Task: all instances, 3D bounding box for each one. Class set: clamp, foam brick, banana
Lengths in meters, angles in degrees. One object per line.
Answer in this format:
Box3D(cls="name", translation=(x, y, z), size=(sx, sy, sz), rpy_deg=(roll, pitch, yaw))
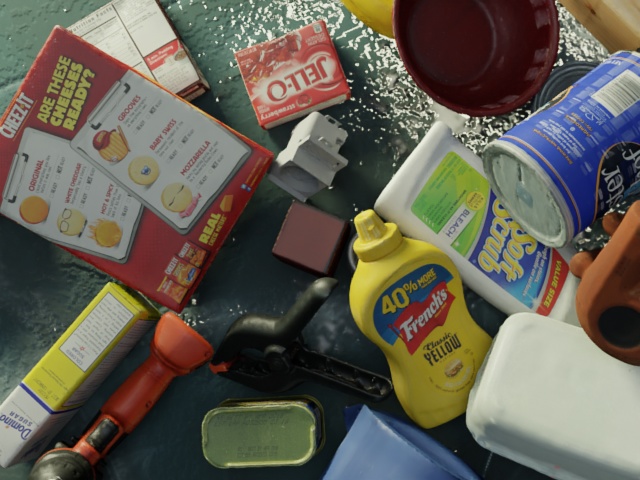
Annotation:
Box3D(cls="clamp", translation=(-0.020, 0.102, 0.915), size=(0.172, 0.039, 0.120), rpy_deg=(-22, 103, 42))
Box3D(cls="foam brick", translation=(-0.006, 0.001, 0.939), size=(0.051, 0.078, 0.053), rpy_deg=(21, 85, 6))
Box3D(cls="banana", translation=(0.035, -0.249, 0.980), size=(0.069, 0.037, 0.198), rpy_deg=(-40, 86, -28))

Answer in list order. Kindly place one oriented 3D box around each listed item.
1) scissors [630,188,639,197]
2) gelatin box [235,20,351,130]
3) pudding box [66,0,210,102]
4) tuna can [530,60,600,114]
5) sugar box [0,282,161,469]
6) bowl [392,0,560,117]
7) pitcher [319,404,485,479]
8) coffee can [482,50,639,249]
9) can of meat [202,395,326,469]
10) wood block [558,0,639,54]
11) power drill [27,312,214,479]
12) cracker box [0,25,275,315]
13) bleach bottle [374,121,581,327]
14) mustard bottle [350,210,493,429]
Box3D(cls="scissors", translation=(0.278, -0.066, 0.956), size=(0.202, 0.016, 0.096), rpy_deg=(12, 85, 4))
Box3D(cls="gelatin box", translation=(-0.024, -0.151, 0.976), size=(0.089, 0.030, 0.073), rpy_deg=(-20, 84, 2))
Box3D(cls="pudding box", translation=(-0.168, -0.166, 0.983), size=(0.090, 0.039, 0.113), rpy_deg=(-31, 83, 2))
Box3D(cls="tuna can", translation=(0.232, -0.115, 0.954), size=(0.086, 0.034, 0.086), rpy_deg=(0, 85, 3))
Box3D(cls="sugar box", translation=(-0.218, 0.116, 0.935), size=(0.048, 0.093, 0.176), rpy_deg=(43, 89, 6))
Box3D(cls="bowl", translation=(0.128, -0.185, 0.941), size=(0.162, 0.055, 0.162), rpy_deg=(1, 88, -19))
Box3D(cls="pitcher", translation=(0.036, 0.273, 0.886), size=(0.145, 0.149, 0.243), rpy_deg=(33, 92, -16))
Box3D(cls="coffee can", translation=(0.218, -0.074, 0.869), size=(0.140, 0.103, 0.103), rpy_deg=(-36, 84, -11))
Box3D(cls="can of meat", translation=(-0.048, 0.166, 0.924), size=(0.102, 0.084, 0.057), rpy_deg=(-3, 84, 3))
Box3D(cls="wood block", translation=(0.234, -0.265, 0.938), size=(0.090, 0.091, 0.206), rpy_deg=(-43, 84, 0))
Box3D(cls="power drill", translation=(-0.169, 0.147, 0.893), size=(0.057, 0.184, 0.187), rpy_deg=(42, 80, -3))
Box3D(cls="cracker box", translation=(-0.171, -0.060, 0.931), size=(0.213, 0.072, 0.164), rpy_deg=(30, 93, -8))
Box3D(cls="bleach bottle", translation=(0.173, 0.010, 0.935), size=(0.251, 0.068, 0.102), rpy_deg=(37, 88, 3))
Box3D(cls="mustard bottle", translation=(0.079, 0.059, 0.902), size=(0.096, 0.058, 0.191), rpy_deg=(-32, 108, -8))
